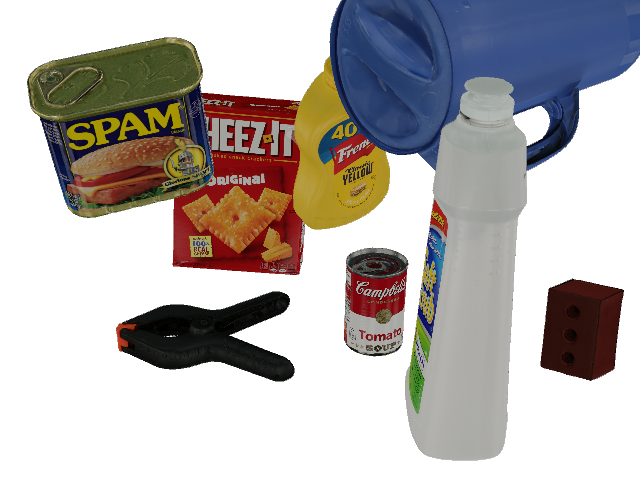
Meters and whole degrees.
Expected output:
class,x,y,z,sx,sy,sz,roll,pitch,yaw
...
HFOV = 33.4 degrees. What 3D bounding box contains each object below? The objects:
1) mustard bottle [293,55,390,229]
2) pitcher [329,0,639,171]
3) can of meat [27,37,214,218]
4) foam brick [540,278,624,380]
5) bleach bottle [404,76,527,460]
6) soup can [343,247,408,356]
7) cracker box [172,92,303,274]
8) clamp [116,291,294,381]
class,x,y,z,sx,sy,sz,roll,pitch,yaw
mustard bottle,0.022,-0.099,0.963,0.096,0.192,0.058,-24,53,-21
pitcher,0.141,-0.145,0.817,0.242,0.149,0.145,-18,34,-33
can of meat,-0.119,-0.068,0.655,0.102,0.084,0.057,-14,45,-9
foam brick,0.236,0.080,0.966,0.053,0.078,0.051,13,17,36
bleach bottle,0.095,0.016,0.680,0.068,0.251,0.102,1,30,0
soup can,0.060,0.068,1.182,0.068,0.102,0.068,1,26,-1
cracker box,-0.098,-0.068,1.331,0.164,0.214,0.072,5,22,1
clamp,-0.104,0.085,1.018,0.171,0.039,0.120,6,28,2
